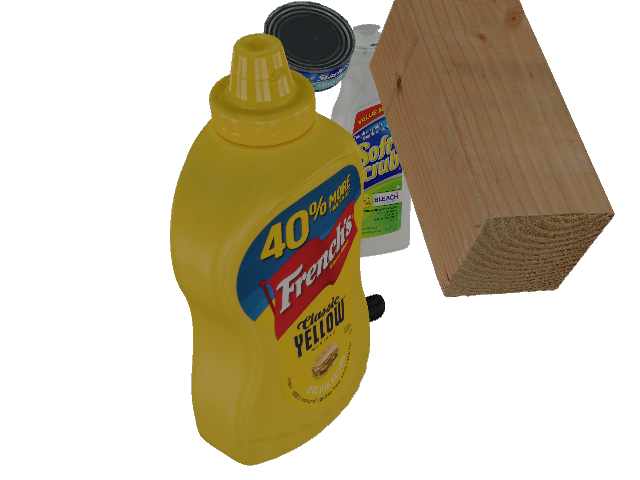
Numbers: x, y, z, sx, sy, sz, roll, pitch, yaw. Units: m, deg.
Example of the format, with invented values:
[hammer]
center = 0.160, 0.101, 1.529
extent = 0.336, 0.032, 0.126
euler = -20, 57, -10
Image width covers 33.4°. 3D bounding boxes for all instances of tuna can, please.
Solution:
[tuna can]
center = -0.013, -0.179, 0.993
extent = 0.086, 0.086, 0.034
euler = 0, -32, -12

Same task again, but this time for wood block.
[wood block]
center = 0.109, -0.073, 0.733
extent = 0.090, 0.206, 0.091
euler = -3, -34, -18

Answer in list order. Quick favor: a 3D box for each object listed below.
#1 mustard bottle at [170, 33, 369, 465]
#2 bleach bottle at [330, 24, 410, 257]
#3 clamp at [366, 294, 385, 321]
[mustard bottle]
center = -0.020, 0.002, 0.455
extent = 0.058, 0.192, 0.096
euler = 27, 47, 33
[bleach bottle]
center = 0.047, -0.108, 1.167
extent = 0.102, 0.251, 0.068
euler = -8, 25, -10
[clamp]
center = -0.029, 0.076, 1.001
extent = 0.120, 0.039, 0.171
euler = 18, 32, 29
